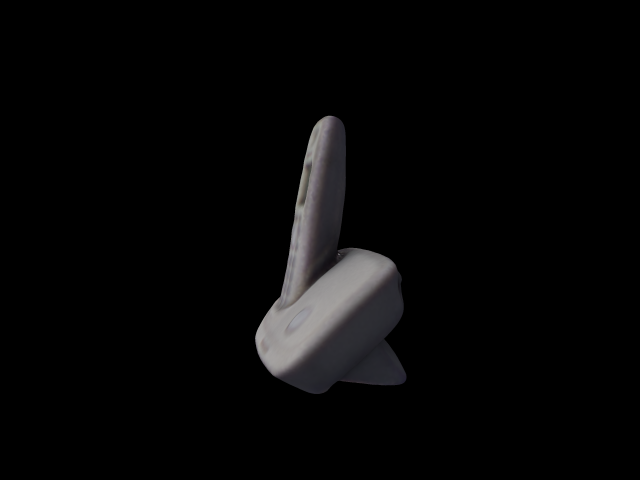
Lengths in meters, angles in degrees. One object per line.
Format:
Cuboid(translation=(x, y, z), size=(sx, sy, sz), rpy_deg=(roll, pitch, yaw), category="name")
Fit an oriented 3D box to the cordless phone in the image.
Cuboid(translation=(0.004, 0.001, 0.400), size=(0.094, 0.185, 0.147), rpy_deg=(-1, 4, -15), category="cordless phone")
